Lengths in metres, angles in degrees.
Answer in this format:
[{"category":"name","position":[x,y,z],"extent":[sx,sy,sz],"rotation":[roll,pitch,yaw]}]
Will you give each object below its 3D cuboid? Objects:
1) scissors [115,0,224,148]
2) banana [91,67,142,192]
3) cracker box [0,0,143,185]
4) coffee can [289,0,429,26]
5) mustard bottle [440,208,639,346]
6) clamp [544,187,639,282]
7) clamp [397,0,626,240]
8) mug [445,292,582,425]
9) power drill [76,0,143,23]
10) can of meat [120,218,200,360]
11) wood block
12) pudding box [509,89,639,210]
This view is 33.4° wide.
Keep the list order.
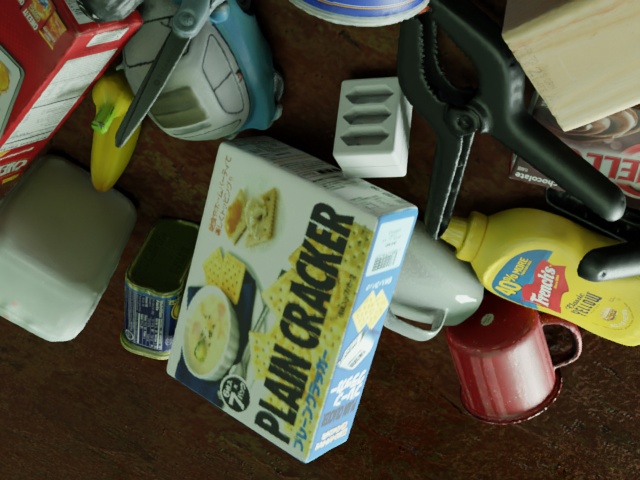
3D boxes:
[{"category":"scissors","position":[-0.099,-0.165,0.721],"extent":[0.096,0.201,0.016],"rotation":[44,175,3]},{"category":"banana","position":[-0.167,-0.093,0.852],"extent":[0.037,0.069,0.198],"rotation":[31,165,-2]},{"category":"cracker box","position":[-0.240,-0.158,0.782],"extent":[0.214,0.071,0.164],"rotation":[-39,81,41]},{"category":"coffee can","position":[0.029,-0.219,0.656],"extent":[0.103,0.102,0.140],"rotation":[13,135,6]},{"category":"mustard bottle","position":[0.187,0.021,0.864],"extent":[0.191,0.058,0.096],"rotation":[21,146,-1]},{"category":"clamp","position":[0.253,0.008,0.795],"extent":[0.171,0.120,0.039],"rotation":[14,127,-1]},{"category":"clamp","position":[0.105,-0.086,0.768],"extent":[0.165,0.036,0.210],"rotation":[-16,114,43]},{"category":"mug","position":[0.168,0.096,0.927],"extent":[0.117,0.093,0.081],"rotation":[-14,123,11]},{"category":"power drill","position":[-0.105,-0.228,0.617],"extent":[0.057,0.184,0.187],"rotation":[44,-179,22]},{"category":"can of meat","position":[-0.140,0.041,0.963],"extent":[0.057,0.102,0.084],"rotation":[15,133,5]},{"category":"wood block","position":[0.227,-0.159,0.657],"extent":[0.206,0.090,0.090],"rotation":[-21,124,33]},{"category":"pudding box","position":[0.205,-0.074,0.781],"extent":[0.113,0.039,0.090],"rotation":[15,135,5]}]
